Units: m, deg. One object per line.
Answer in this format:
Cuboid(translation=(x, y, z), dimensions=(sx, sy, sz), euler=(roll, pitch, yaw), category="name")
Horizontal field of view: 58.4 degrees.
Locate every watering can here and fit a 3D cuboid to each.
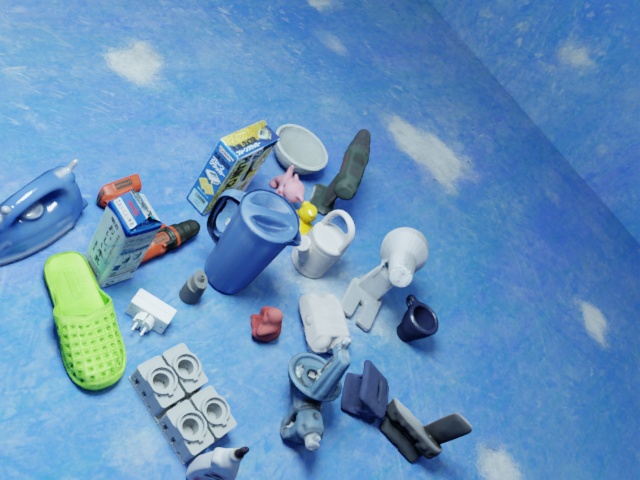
Cuboid(translation=(0.014, 0.007, 1.382), dimensions=(0.101, 0.193, 0.173), euler=(46, 42, 3), category="watering can")

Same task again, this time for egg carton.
Cuboid(translation=(0.006, 0.192, 1.319), dimensions=(0.107, 0.069, 0.150), euler=(6, 53, -34), category="egg carton")

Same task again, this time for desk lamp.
Cuboid(translation=(0.169, 0.090, 1.417), dimensions=(0.118, 0.213, 0.203), euler=(37, 42, -6), category="desk lamp")

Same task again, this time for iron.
Cuboid(translation=(-0.539, -0.053, 1.049), dimensions=(0.119, 0.141, 0.259), euler=(39, 42, -4), category="iron")

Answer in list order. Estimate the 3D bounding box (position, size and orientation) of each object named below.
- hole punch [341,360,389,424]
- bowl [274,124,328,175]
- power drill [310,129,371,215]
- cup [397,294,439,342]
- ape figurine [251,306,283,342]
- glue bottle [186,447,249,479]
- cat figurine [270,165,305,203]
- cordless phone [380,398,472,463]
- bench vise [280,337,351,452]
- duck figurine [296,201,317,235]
Cuboid(translation=(0.112, 0.334, 1.267), dimensions=(0.101, 0.091, 0.108), euler=(29, 44, -15), category="hole punch")
Cuboid(translation=(-0.066, -0.241, 1.612), dimensions=(0.168, 0.074, 0.167), euler=(21, 47, -23), category="bowl")
Cuboid(translation=(0.059, -0.173, 1.552), dimensions=(0.076, 0.208, 0.229), euler=(28, 44, -16), category="power drill")
Cuboid(translation=(0.233, 0.207, 1.460), dimensions=(0.092, 0.094, 0.117), euler=(-5, 60, -40), category="cup")
Cuboid(translation=(-0.109, 0.175, 1.228), dimensions=(0.076, 0.092, 0.078), euler=(43, 42, 1), category="ape figurine")
Cuboid(translation=(-0.161, 0.377, 0.963), dimensions=(0.078, 0.173, 0.037), euler=(26, 44, -17), category="glue bottle")
Cuboid(translation=(-0.078, -0.138, 1.486), dimensions=(0.067, 0.117, 0.127), euler=(17, 48, -25), category="cat figurine")
Cuboid(translation=(0.233, 0.391, 1.242), dimensions=(0.147, 0.184, 0.094), euler=(44, 42, 1), category="cordless phone")
Cuboid(translation=(0.009, 0.297, 1.123), dimensions=(0.122, 0.219, 0.207), euler=(5, 54, -34), category="bench vise")
Cuboid(translation=(-0.039, -0.052, 1.470), dimensions=(0.078, 0.086, 0.104), euler=(15, 49, -27), category="duck figurine")
